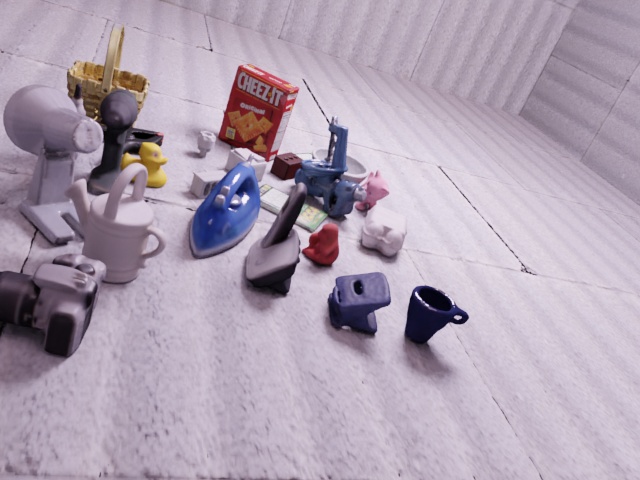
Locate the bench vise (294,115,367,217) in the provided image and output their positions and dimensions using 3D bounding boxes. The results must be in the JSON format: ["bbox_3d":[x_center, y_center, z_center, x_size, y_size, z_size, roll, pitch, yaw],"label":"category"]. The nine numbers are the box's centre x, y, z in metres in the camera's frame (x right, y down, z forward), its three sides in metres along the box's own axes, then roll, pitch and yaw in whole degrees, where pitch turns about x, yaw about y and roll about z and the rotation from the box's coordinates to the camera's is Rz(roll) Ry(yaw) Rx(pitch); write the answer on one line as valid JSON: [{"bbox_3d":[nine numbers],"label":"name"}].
[{"bbox_3d":[0.048,-0.183,1.424,0.207,0.220,0.122,30,28,14],"label":"bench vise"}]

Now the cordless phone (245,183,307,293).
[{"bbox_3d":[-0.071,-0.009,1.067,0.094,0.185,0.147,15,28,-14],"label":"cordless phone"}]

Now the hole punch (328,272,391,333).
[{"bbox_3d":[0.072,0.108,1.067,0.101,0.091,0.108,15,28,-13],"label":"hole punch"}]

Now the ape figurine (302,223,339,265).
[{"bbox_3d":[0.011,0.004,1.204,0.076,0.092,0.077,17,28,-10],"label":"ape figurine"}]

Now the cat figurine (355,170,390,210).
[{"bbox_3d":[0.142,-0.137,1.522,0.067,0.118,0.127,15,29,-14],"label":"cat figurine"}]

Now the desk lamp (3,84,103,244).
[{"bbox_3d":[-0.448,-0.138,0.989,0.202,0.213,0.118,37,31,25],"label":"desk lamp"}]

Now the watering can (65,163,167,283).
[{"bbox_3d":[-0.327,-0.038,0.921,0.173,0.194,0.101,15,28,-14],"label":"watering can"}]

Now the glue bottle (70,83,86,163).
[{"bbox_3d":[-0.501,-0.236,1.167,0.037,0.173,0.078,15,28,-13],"label":"glue bottle"}]

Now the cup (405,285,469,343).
[{"bbox_3d":[0.213,0.152,1.088,0.118,0.095,0.091,21,28,-2],"label":"cup"}]

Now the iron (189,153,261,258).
[{"bbox_3d":[-0.185,-0.078,1.152,0.118,0.141,0.258,22,28,-1],"label":"iron"}]

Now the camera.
[{"bbox_3d":[-0.381,0.070,0.792,0.137,0.101,0.143,15,29,-14],"label":"camera"}]

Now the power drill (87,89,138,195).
[{"bbox_3d":[-0.404,-0.196,1.129,0.076,0.208,0.229,11,30,-20],"label":"power drill"}]

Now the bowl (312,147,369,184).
[{"bbox_3d":[0.046,-0.187,1.586,0.167,0.075,0.167,18,28,-9],"label":"bowl"}]

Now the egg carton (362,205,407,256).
[{"bbox_3d":[0.156,-0.024,1.385,0.107,0.069,0.150,22,28,-1],"label":"egg carton"}]

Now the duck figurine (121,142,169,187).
[{"bbox_3d":[-0.376,-0.171,1.237,0.104,0.086,0.077,20,28,-4],"label":"duck figurine"}]
